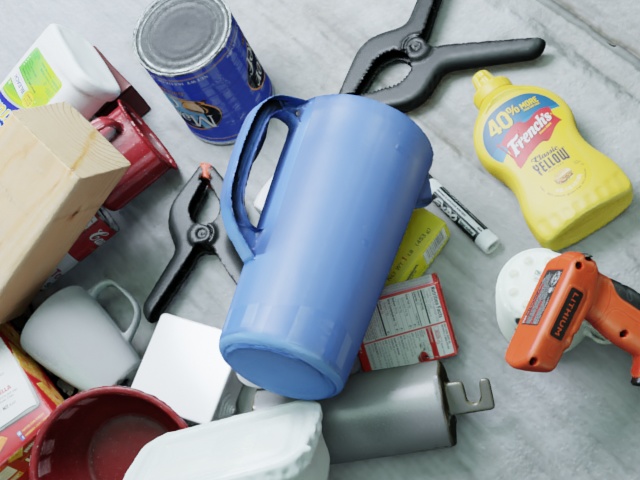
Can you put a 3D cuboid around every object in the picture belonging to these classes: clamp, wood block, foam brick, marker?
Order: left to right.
[{"bbox_3d":[-0.280,-0.018,0.989,0.090,0.090,0.206,43,113,7],"label":"wood block"},{"bbox_3d":[-0.234,-0.161,1.161,0.053,0.051,0.078,-42,62,-3],"label":"foam brick"},{"bbox_3d":[-0.104,0.005,1.059,0.120,0.039,0.171,6,70,6],"label":"clamp"},{"bbox_3d":[0.110,-0.185,1.079,0.210,0.036,0.165,-43,63,-2],"label":"clamp"},{"bbox_3d":[0.124,-0.033,1.018,0.020,0.020,0.121,-41,63,-4],"label":"marker"}]

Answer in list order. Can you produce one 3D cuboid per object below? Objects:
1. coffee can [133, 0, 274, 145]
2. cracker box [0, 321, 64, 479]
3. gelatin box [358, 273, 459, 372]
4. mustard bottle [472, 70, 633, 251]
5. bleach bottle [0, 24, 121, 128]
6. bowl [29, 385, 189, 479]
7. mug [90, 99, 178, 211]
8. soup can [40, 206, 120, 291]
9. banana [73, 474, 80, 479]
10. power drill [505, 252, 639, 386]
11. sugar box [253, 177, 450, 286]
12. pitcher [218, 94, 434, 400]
[{"bbox_3d":[-0.115,-0.174,1.081,0.103,0.140,0.103,-6,65,14],"label":"coffee can"},{"bbox_3d":[-0.356,0.158,1.047,0.164,0.072,0.214,-42,62,-4],"label":"cracker box"},{"bbox_3d":[0.072,0.076,0.956,0.089,0.030,0.073,-16,107,5],"label":"gelatin box"},{"bbox_3d":[0.200,-0.088,0.998,0.096,0.058,0.192,-33,62,4],"label":"mustard bottle"},{"bbox_3d":[-0.325,-0.106,1.129,0.251,0.068,0.103,-44,61,17],"label":"bleach bottle"},{"bbox_3d":[-0.176,0.206,0.962,0.162,0.055,0.162,1,94,8],"label":"bowl"},{"bbox_3d":[-0.210,-0.087,1.088,0.081,0.117,0.093,-39,67,3],"label":"mug"},{"bbox_3d":[-0.266,-0.004,1.093,0.102,0.068,0.068,-39,62,-2],"label":"soup can"},{"bbox_3d":[-0.275,0.277,0.990,0.070,0.037,0.197,39,82,27],"label":"banana"},{"bbox_3d":[0.248,0.107,0.860,0.187,0.057,0.184,27,81,-10],"label":"power drill"},{"bbox_3d":[0.028,-0.020,1.026,0.176,0.048,0.093,34,80,25],"label":"sugar box"},{"bbox_3d":[-0.006,0.001,0.899,0.149,0.145,0.242,10,60,18],"label":"pitcher"}]
